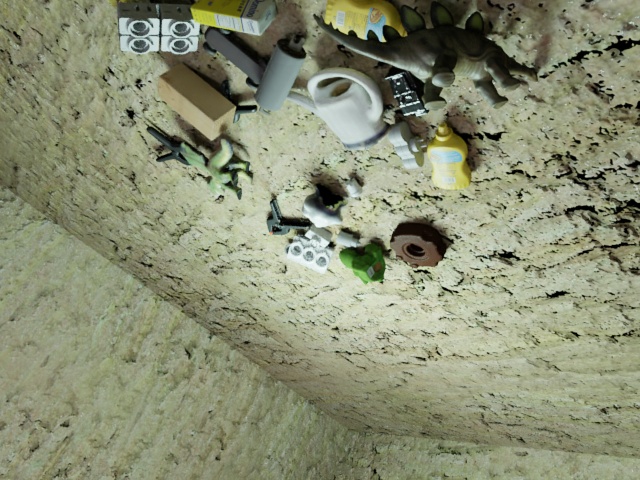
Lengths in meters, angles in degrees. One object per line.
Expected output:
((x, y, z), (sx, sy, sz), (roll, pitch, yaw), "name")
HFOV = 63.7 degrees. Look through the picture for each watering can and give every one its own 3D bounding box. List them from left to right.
((0.039, -0.328, 1.295), (0.348, 0.105, 0.221), (7, 143, 51), "watering can")

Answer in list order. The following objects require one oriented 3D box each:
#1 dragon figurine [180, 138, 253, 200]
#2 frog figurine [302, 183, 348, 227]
((-0.349, -0.244, 1.652), (0.243, 0.124, 0.402), (20, 156, 13), "dragon figurine")
((0.005, -0.083, 1.647), (0.137, 0.126, 0.156), (14, 138, -14), "frog figurine")
